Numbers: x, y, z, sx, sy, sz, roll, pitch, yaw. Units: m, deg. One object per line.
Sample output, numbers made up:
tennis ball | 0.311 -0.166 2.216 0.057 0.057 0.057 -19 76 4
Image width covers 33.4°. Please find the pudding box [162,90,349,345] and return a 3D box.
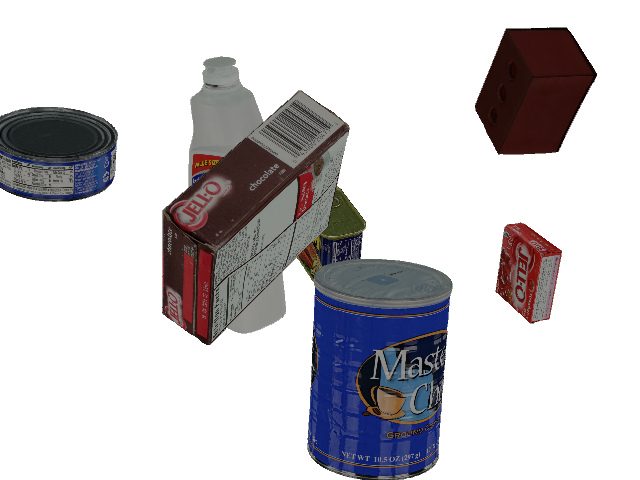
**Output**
pudding box | -0.035 -0.011 0.561 0.039 0.090 0.113 36 57 17

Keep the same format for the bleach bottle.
bleach bottle | -0.084 -0.044 0.969 0.068 0.251 0.103 -23 34 -32

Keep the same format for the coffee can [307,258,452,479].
coffee can | 0.043 0.095 0.807 0.103 0.140 0.103 2 15 -1

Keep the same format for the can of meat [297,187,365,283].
can of meat | 0.008 -0.001 1.211 0.057 0.084 0.102 -12 38 -19

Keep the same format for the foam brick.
foam brick | 0.151 -0.106 0.760 0.051 0.053 0.078 -6 -38 -18

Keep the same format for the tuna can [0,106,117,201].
tuna can | -0.183 -0.060 0.732 0.086 0.034 0.086 6 29 -4

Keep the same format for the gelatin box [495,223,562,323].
gelatin box | 0.229 0.035 1.183 0.030 0.089 0.073 -9 30 -22
